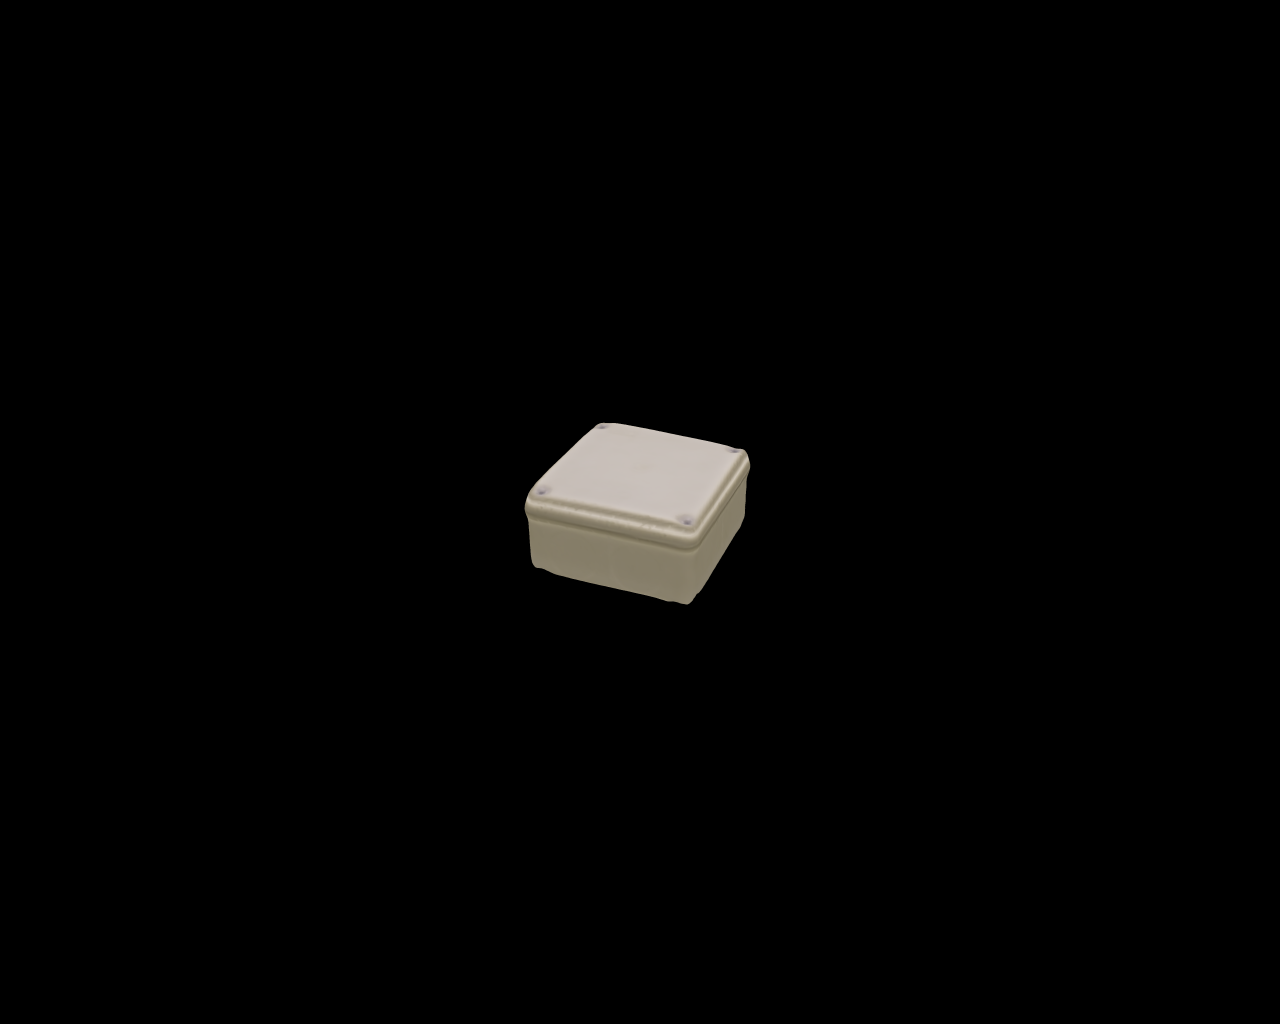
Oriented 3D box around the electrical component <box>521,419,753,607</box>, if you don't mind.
[{"bbox_3d":[0.001,-0.003,0.650,0.109,0.056,0.109,12,33,19],"label":"electrical component"}]
